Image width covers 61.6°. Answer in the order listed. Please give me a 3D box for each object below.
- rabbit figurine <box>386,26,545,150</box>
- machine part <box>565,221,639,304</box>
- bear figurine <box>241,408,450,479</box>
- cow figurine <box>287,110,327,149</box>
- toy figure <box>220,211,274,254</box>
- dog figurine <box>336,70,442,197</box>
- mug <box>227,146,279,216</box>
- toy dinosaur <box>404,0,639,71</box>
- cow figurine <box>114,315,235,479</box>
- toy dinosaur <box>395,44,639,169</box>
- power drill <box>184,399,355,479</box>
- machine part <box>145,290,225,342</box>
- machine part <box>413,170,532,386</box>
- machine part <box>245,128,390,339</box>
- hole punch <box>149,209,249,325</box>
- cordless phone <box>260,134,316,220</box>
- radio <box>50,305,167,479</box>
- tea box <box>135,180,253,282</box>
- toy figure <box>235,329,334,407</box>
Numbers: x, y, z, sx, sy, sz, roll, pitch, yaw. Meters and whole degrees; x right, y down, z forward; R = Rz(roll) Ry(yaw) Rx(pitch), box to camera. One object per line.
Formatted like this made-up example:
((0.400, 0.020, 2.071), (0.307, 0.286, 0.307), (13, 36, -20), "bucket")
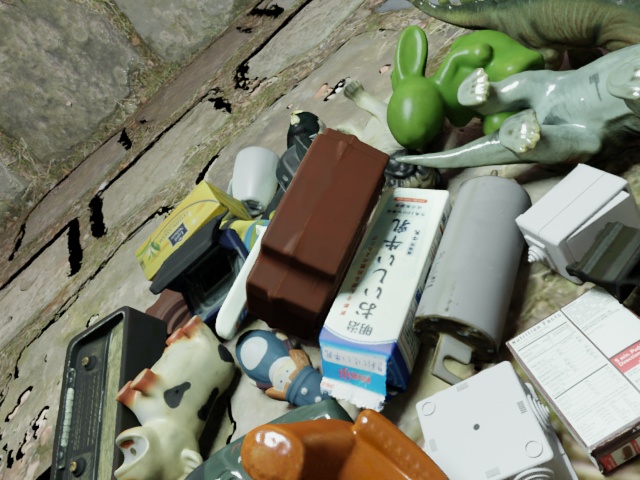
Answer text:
((0.147, -0.181, 0.632), (0.170, 0.121, 0.159), (-30, 71, -12), "rabbit figurine")
((0.260, 0.028, 0.383), (0.084, 0.039, 0.139), (-33, 41, -29), "machine part")
((0.056, 0.183, 0.314), (0.196, 0.132, 0.120), (16, 94, 31), "bear figurine")
((-0.022, -0.142, 0.875), (0.068, 0.098, 0.167), (-19, 38, 21), "cow figurine")
((-0.086, 0.005, 0.771), (0.180, 0.089, 0.082), (-2, 44, 50), "toy figure")
((0.128, -0.127, 0.724), (0.172, 0.121, 0.191), (-24, 59, -13), "dog figurine")
((-0.124, -0.096, 0.946), (0.110, 0.080, 0.107), (-18, 49, 27), "mug")
((0.265, -0.259, 0.613), (0.105, 0.198, 0.472), (-47, 34, -14), "toy dinosaur")
((-0.160, 0.193, 0.608), (0.085, 0.127, 0.195), (-42, 9, 37), "cow figurine")
((0.270, -0.122, 0.496), (0.405, 0.192, 0.131), (-10, 69, 57), "toy dinosaur")
((-0.051, 0.255, 0.452), (0.232, 0.086, 0.207), (-36, 24, 4), "power drill")
((-0.199, 0.120, 0.785), (0.179, 0.056, 0.179), (-28, 35, 22), "machine part")
((0.147, 0.023, 0.509), (0.079, 0.079, 0.243), (-6, 46, 43), "machine part")
((-0.001, -0.002, 0.593), (0.201, 0.087, 0.201), (-63, -4, -22), "machine part")
((-0.149, 0.040, 0.709), (0.142, 0.092, 0.116), (-43, 20, 12), "hole punch")
((-0.020, -0.048, 0.783), (0.147, 0.088, 0.184), (50, 122, 24), "cordless phone")
((-0.261, 0.211, 0.668), (0.131, 0.073, 0.230), (-27, 51, 24), "radio")
((-0.199, -0.002, 0.861), (0.169, 0.098, 0.068), (-43, 55, 9), "tea box")
((-0.043, 0.144, 0.590), (0.155, 0.058, 0.064), (19, 104, 53), "toy figure")
